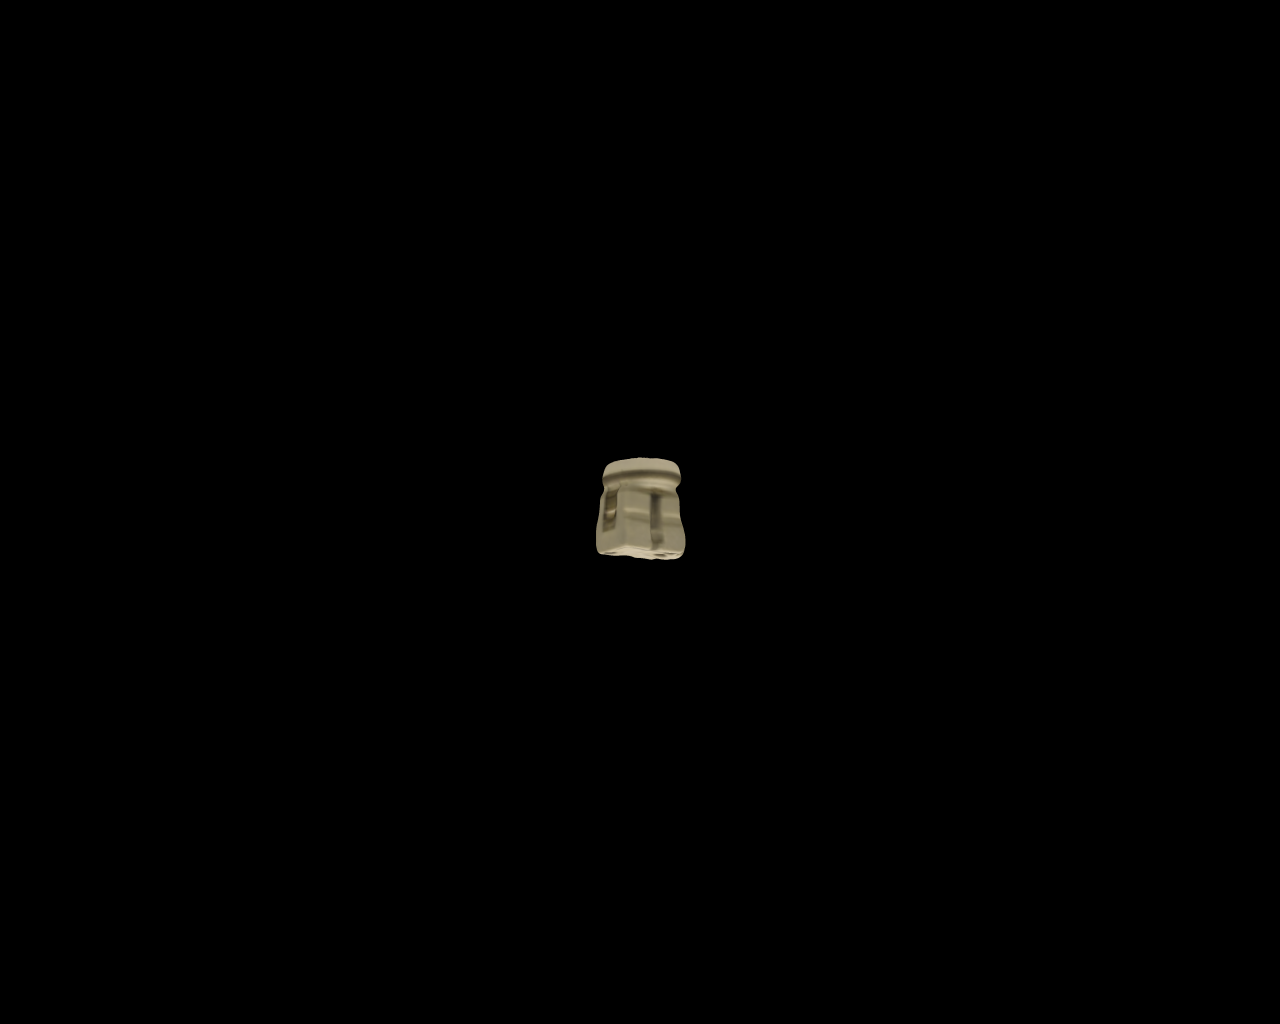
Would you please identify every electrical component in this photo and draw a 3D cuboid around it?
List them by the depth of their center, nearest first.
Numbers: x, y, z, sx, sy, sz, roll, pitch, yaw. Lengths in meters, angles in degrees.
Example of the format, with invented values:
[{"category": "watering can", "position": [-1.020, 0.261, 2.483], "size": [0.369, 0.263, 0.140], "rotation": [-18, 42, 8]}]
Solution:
[{"category": "electrical component", "position": [0.001, -0.003, 0.650], "size": [0.066, 0.055, 0.048], "rotation": [8, -14, -35]}]
